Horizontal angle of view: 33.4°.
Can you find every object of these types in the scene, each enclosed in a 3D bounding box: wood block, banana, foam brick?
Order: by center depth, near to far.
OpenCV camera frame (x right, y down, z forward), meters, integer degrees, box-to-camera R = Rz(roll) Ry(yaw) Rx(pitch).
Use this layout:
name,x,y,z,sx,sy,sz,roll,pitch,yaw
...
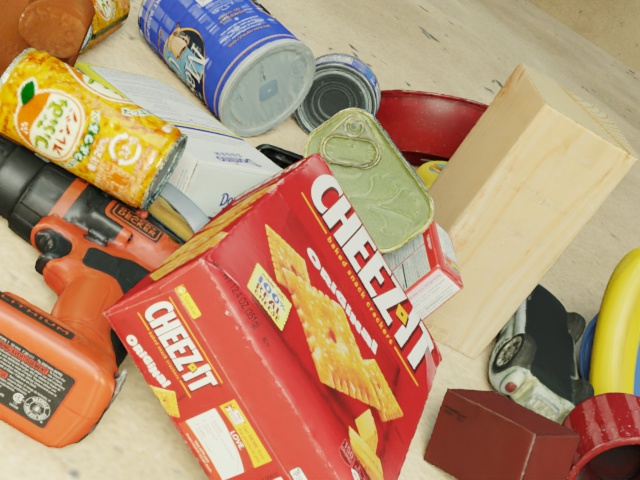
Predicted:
name,x,y,z,sx,sy,sz,roll,pitch,yaw
foam brick,0.116,0.132,0.680,0.051,0.053,0.078,11,9,-42
wood block,0.141,-0.020,0.841,0.090,0.206,0.091,27,25,-16
banana,0.240,0.089,0.849,0.037,0.198,0.069,13,-6,-2

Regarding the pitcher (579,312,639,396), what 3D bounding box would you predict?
name,x,y,z,sx,sy,sz,roll,pitch,yaw
pitcher,0.333,0.102,0.977,0.242,0.149,0.145,1,55,-46

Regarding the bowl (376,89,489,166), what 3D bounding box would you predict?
name,x,y,z,sx,sy,sz,roll,pitch,yaw
bowl,0.117,-0.109,1.110,0.162,0.055,0.162,11,-4,1

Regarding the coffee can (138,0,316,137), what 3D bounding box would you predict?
name,x,y,z,sx,sy,sz,roll,pitch,yaw
coffee can,-0.086,-0.176,0.972,0.102,0.103,0.140,-1,41,-52

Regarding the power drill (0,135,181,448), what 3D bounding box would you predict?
name,x,y,z,sx,sy,sz,roll,pitch,yaw
power drill,-0.151,0.017,0.582,0.184,0.057,0.187,32,24,-6

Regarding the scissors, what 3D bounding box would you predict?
name,x,y,z,sx,sy,sz,roll,pitch,yaw
scissors,-0.121,-0.023,0.730,0.202,0.016,0.096,27,-32,51

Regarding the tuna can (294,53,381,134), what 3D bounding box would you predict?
name,x,y,z,sx,sy,sz,roll,pitch,yaw
tuna can,0.016,-0.138,1.052,0.086,0.086,0.033,31,26,-6

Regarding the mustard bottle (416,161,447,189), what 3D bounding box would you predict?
name,x,y,z,sx,sy,sz,roll,pitch,yaw
mustard bottle,0.127,-0.030,1.024,0.096,0.058,0.191,33,24,-4

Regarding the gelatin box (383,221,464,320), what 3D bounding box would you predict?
name,x,y,z,sx,sy,sz,roll,pitch,yaw
gelatin box,0.060,0.035,0.777,0.030,0.089,0.073,40,21,-20

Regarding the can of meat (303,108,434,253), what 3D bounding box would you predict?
name,x,y,z,sx,sy,sz,roll,pitch,yaw
can of meat,0.037,-0.047,0.776,0.102,0.057,0.084,53,10,-5

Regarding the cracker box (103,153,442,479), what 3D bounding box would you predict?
name,x,y,z,sx,sy,sz,roll,pitch,yaw
cracker box,-0.010,0.056,0.598,0.164,0.072,0.213,59,23,-8

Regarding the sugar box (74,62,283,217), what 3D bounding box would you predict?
name,x,y,z,sx,sy,sz,roll,pitch,yaw
sugar box,-0.108,-0.072,0.783,0.093,0.048,0.176,7,26,-45

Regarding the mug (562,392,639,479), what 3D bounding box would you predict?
name,x,y,z,sx,sy,sz,roll,pitch,yaw
mug,0.198,0.159,0.742,0.117,0.093,0.081,-2,19,6

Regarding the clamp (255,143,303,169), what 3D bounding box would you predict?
name,x,y,z,sx,sy,sz,roll,pitch,yaw
clamp,0.010,-0.051,0.941,0.120,0.039,0.171,42,19,7
